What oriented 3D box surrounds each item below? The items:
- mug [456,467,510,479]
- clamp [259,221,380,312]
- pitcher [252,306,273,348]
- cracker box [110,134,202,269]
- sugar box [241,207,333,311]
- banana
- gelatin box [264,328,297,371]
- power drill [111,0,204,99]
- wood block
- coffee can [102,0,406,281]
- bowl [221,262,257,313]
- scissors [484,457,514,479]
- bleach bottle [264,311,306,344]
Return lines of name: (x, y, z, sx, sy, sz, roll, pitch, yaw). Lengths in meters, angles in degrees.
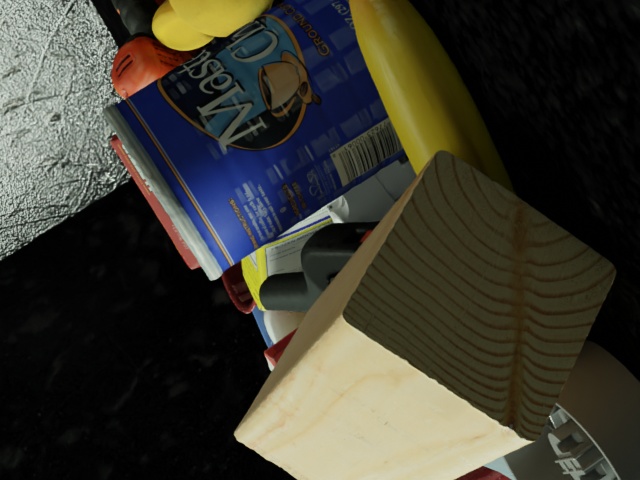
mug: (0.134, 0.187, 0.829, 0.117, 0.081, 0.093, 53, 173, 35)
clamp: (0.028, 0.042, 0.628, 0.120, 0.039, 0.172, 34, 158, -2)
pitcher: (-0.022, 0.038, 1.178, 0.145, 0.149, 0.243, 43, -174, -34)
cracker box: (-0.130, -0.090, 1.164, 0.164, 0.072, 0.213, 59, -158, -19)
sugar box: (-0.011, -0.018, 0.748, 0.048, 0.093, 0.176, 59, 165, 26)
banana: (0.062, -0.031, 0.498, 0.070, 0.037, 0.197, 49, 170, 53)
gelatin box: (0.000, 0.074, 0.746, 0.030, 0.073, 0.089, 54, 172, 11)
power drill: (-0.105, -0.164, 0.856, 0.184, 0.057, 0.188, 14, -139, -49)
wood block: (0.037, 0.058, 0.502, 0.090, 0.090, 0.206, 34, 152, -1)
coffee can: (-0.025, -0.059, 0.549, 0.103, 0.140, 0.103, 56, 174, 9)
bowl: (-0.058, -0.016, 0.982, 0.162, 0.055, 0.162, 170, 90, -71)
scissors: (0.101, 0.120, 0.640, 0.202, 0.016, 0.096, 25, 149, 13)
bleach bottle: (0.003, 0.124, 0.956, 0.102, 0.068, 0.251, 60, -178, -41)
